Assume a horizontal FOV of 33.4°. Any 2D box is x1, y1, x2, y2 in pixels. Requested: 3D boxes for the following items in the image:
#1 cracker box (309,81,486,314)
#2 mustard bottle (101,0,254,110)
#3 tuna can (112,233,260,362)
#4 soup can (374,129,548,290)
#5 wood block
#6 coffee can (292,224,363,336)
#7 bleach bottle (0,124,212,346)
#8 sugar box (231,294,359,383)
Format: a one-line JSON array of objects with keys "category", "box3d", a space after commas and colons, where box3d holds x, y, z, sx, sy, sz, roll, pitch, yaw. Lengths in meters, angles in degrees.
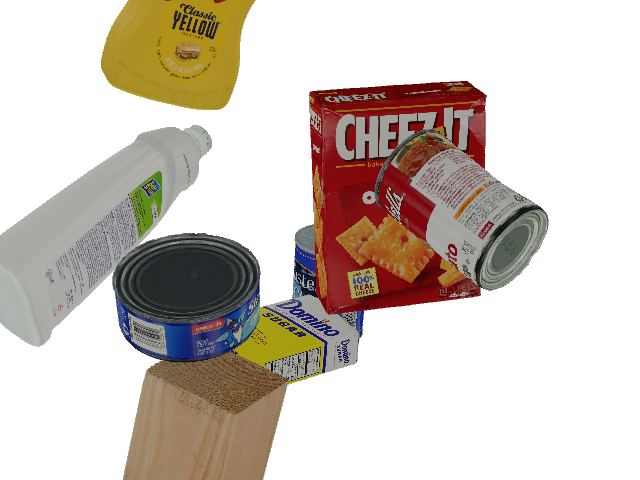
[{"category": "cracker box", "box3d": [0.076, -0.042, 1.053, 0.164, 0.214, 0.072, -5, 21, -10]}, {"category": "mustard bottle", "box3d": [-0.083, -0.191, 0.748, 0.096, 0.192, 0.058, 11, 24, -26]}, {"category": "tuna can", "box3d": [-0.078, 0.033, 0.628, 0.086, 0.034, 0.086, 0, 34, 0]}, {"category": "soup can", "box3d": [0.096, -0.021, 0.727, 0.068, 0.069, 0.102, 0, 34, -49]}, {"category": "wood block", "box3d": [-0.107, 0.202, 0.896, 0.090, 0.206, 0.090, 22, 21, 20]}, {"category": "coffee can", "box3d": [0.013, 0.060, 1.460, 0.103, 0.140, 0.103, 3, 23, -1]}, {"category": "bleach bottle", "box3d": [-0.190, -0.021, 0.964, 0.068, 0.102, 0.250, 30, 53, 23]}, {"category": "sugar box", "box3d": [-0.058, 0.108, 1.073, 0.175, 0.048, 0.093, -16, 33, -30]}]
